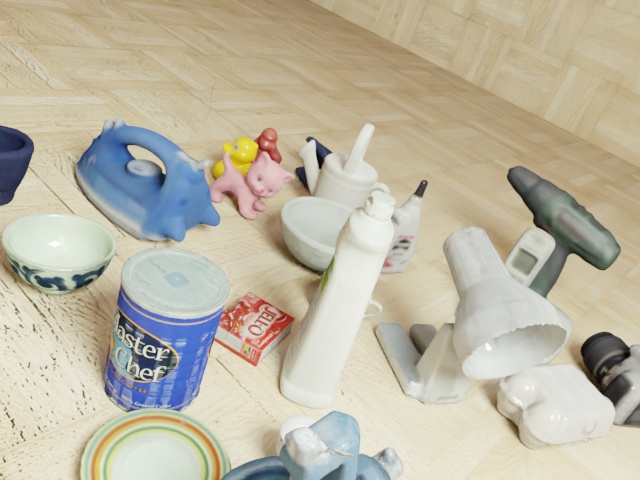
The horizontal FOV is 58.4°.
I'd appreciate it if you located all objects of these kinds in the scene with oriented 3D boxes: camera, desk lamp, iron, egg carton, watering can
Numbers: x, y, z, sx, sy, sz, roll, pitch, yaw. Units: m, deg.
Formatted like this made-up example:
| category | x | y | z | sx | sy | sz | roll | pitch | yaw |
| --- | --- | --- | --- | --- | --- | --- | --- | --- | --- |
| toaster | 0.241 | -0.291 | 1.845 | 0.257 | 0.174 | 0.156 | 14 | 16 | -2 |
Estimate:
| category | x | y | z | sx | sy | sz | roll | pitch | yaw |
| --- | --- | --- | --- | --- | --- | --- | --- | --- | --- |
| camera | 0.471 | 0.198 | 0.856 | 0.143 | 0.101 | 0.136 | 10 | 31 | -19 |
| desk lamp | 0.174 | 0.105 | 0.701 | 0.118 | 0.213 | 0.202 | 6 | 32 | -25 |
| iron | -0.264 | -0.106 | 0.844 | 0.257 | 0.141 | 0.119 | 31 | 30 | 17 |
| egg carton | 0.307 | 0.217 | 0.748 | 0.151 | 0.069 | 0.107 | 2 | 34 | -30 |
| watering can | 0.043 | -0.117 | 1.011 | 0.173 | 0.194 | 0.101 | 14 | 30 | -13 |

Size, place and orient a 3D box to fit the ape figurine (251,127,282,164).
| category | x | y | z | sx | sy | sz | roll | pitch | yaw |
| --- | --- | --- | --- | --- | --- | --- | --- | --- | --- |
| ape figurine | -0.109 | -0.175 | 1.115 | 0.078 | 0.092 | 0.076 | 18 | 29 | -6 |

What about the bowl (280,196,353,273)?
| category | x | y | z | sx | sy | sz | roll | pitch | yaw |
| --- | --- | --- | --- | --- | --- | --- | --- | --- | --- |
| bowl | 0.008 | 0.003 | 0.908 | 0.167 | 0.075 | 0.167 | 16 | 29 | -9 |

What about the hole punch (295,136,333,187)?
| category | x | y | z | sx | sy | sz | roll | pitch | yaw |
| --- | --- | --- | --- | --- | --- | --- | --- | --- | --- |
| hole punch | 0.017 | -0.152 | 1.160 | 0.101 | 0.091 | 0.108 | 1 | 34 | -32 |

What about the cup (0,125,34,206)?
| category | x | y | z | sx | sy | sz | roll | pitch | yaw |
| --- | --- | --- | --- | --- | --- | --- | --- | --- | --- |
| cup | -0.437 | -0.089 | 0.750 | 0.091 | 0.095 | 0.118 | 25 | 29 | 8 |

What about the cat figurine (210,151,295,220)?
| category | x | y | z | sx | sy | sz | roll | pitch | yaw |
| --- | --- | --- | --- | --- | --- | --- | --- | --- | --- |
| cat figurine | -0.114 | -0.104 | 0.964 | 0.127 | 0.118 | 0.067 | 26 | 29 | 8 |

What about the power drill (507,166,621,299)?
| category | x | y | z | sx | sy | sz | roll | pitch | yaw |
| --- | --- | --- | --- | --- | --- | --- | --- | --- | --- |
| power drill | 0.392 | 0.007 | 1.016 | 0.229 | 0.208 | 0.076 | 35 | 32 | 24 |

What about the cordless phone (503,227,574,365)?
| category | x | y | z | sx | sy | sz | roll | pitch | yaw |
| --- | --- | --- | --- | --- | --- | --- | --- | --- | --- |
| cordless phone | 0.321 | 0.085 | 0.861 | 0.147 | 0.185 | 0.094 | 35 | 32 | 23 |

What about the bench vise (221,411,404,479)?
| category | x | y | z | sx | sy | sz | roll | pitch | yaw |
| --- | --- | --- | --- | --- | --- | --- | --- | --- | --- |
| bench vise | -0.009 | 0.188 | 0.433 | 0.121 | 0.220 | 0.208 | 30 | 30 | 16 |

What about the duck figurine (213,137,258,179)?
| category | x | y | z | sx | sy | sz | roll | pitch | yaw |
| --- | --- | --- | --- | --- | --- | --- | --- | --- | --- |
| duck figurine | -0.138 | -0.145 | 1.050 | 0.104 | 0.086 | 0.077 | 18 | 29 | -6 |

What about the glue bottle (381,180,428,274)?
| category | x | y | z | sx | sy | sz | roll | pitch | yaw |
| --- | --- | --- | --- | --- | --- | --- | --- | --- | --- |
| glue bottle | 0.136 | -0.023 | 0.933 | 0.078 | 0.173 | 0.037 | -2 | 36 | -35 |
